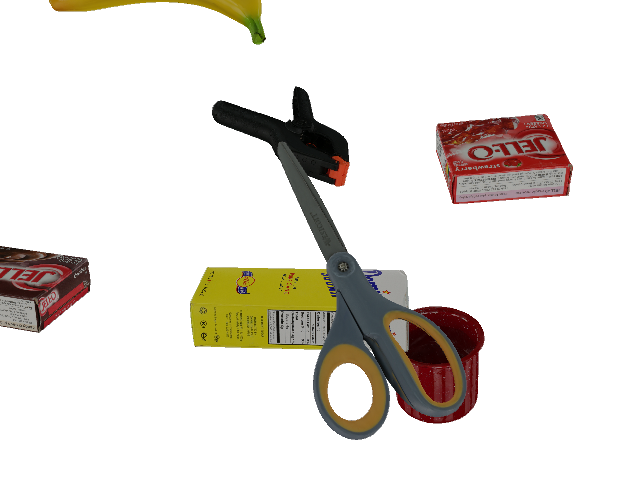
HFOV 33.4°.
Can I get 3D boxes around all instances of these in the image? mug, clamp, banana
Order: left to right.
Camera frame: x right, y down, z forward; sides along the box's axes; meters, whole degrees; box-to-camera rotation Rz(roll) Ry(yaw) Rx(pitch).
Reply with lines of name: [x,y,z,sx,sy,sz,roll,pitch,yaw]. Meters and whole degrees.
banana: [-0.130,-0.210,0.897,0.198,0.069,0.037,11,-41,16]
clamp: [-0.035,-0.111,1.124,0.120,0.039,0.172,-15,39,-23]
mug: [0.117,0.118,1.056,0.093,0.081,0.117,7,36,18]

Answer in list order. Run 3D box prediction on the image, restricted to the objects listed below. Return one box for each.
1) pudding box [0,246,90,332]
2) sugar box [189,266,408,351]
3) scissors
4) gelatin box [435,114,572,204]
pudding box: [-0.276,0.041,0.951,0.114,0.039,0.090,5,22,17]
sugar box: [-0.015,0.055,0.892,0.176,0.048,0.093,-2,18,4]
scissors: [0.003,0.034,0.640,0.096,0.202,0.016,-37,-19,-15]
gelatin box: [0.136,-0.062,0.799,0.089,0.030,0.073,-5,37,-1]
